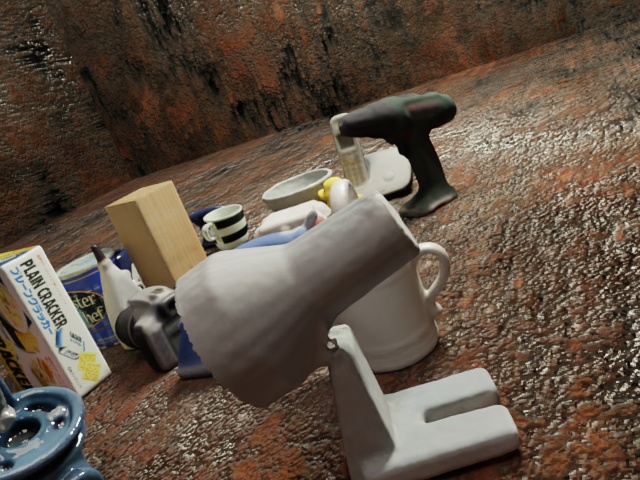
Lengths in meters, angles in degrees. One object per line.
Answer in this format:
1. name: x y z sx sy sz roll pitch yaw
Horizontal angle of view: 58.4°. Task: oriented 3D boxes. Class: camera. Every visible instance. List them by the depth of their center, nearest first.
1. camera: -0.231 0.110 0.842 0.136 0.101 0.143 -6 23 40

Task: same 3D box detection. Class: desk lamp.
1. desk lamp: 0.020 0.080 0.447 0.203 0.214 0.118 -20 18 5

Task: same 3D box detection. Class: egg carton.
1. egg carton: -0.048 -0.018 1.059 0.150 0.069 0.107 -17 18 15

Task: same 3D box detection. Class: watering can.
1. watering can: 0.041 0.033 0.594 0.173 0.194 0.100 -23 18 -4

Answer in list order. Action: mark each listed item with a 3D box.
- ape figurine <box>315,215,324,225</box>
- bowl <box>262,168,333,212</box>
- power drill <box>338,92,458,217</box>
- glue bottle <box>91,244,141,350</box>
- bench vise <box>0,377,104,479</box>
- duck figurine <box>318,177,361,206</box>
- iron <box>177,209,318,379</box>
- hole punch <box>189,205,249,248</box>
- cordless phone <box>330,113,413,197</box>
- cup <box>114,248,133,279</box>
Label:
1. ape figurine: 0.008 0.003 0.892 0.077 0.092 0.076 -20 18 6
2. bowl: -0.039 -0.093 1.264 0.167 0.075 0.167 -19 18 7
3. power drill: 0.153 -0.151 0.986 0.230 0.209 0.075 -30 20 -26
4. glue bottle: -0.313 0.082 0.897 0.037 0.173 0.078 -14 19 22
5. bench vise: -0.325 0.176 0.554 0.207 0.220 0.122 -14 19 24
6. duck figurine: 0.040 -0.082 1.117 0.104 0.086 0.078 -6 23 41
7. iron: -0.086 0.068 0.728 0.258 0.142 0.118 -23 18 -5
8. hole punch: -0.235 -0.044 1.320 0.108 0.091 0.101 -15 19 20
9. cordless phone: 0.101 -0.174 1.154 0.147 0.185 0.094 -15 19 21
10. cup: -0.407 0.072 1.171 0.118 0.095 0.091 -32 20 -29
